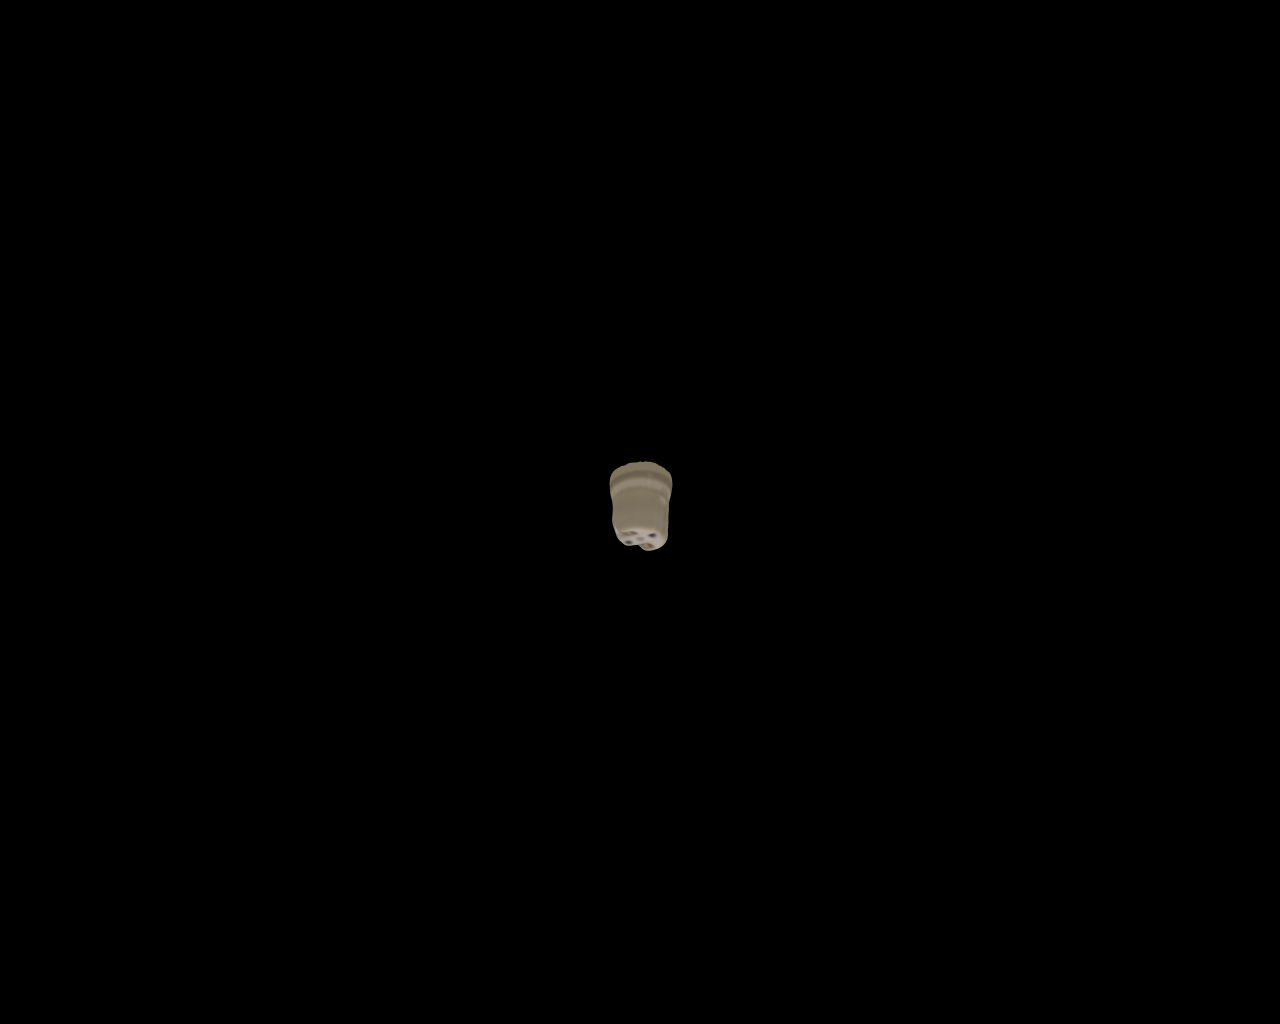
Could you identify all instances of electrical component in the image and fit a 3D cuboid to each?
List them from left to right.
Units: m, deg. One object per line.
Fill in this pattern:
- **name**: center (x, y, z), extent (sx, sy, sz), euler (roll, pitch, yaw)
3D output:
- **electrical component**: center (0.001, -0.003, 0.650), extent (0.040, 0.046, 0.040), euler (0, -31, 0)
